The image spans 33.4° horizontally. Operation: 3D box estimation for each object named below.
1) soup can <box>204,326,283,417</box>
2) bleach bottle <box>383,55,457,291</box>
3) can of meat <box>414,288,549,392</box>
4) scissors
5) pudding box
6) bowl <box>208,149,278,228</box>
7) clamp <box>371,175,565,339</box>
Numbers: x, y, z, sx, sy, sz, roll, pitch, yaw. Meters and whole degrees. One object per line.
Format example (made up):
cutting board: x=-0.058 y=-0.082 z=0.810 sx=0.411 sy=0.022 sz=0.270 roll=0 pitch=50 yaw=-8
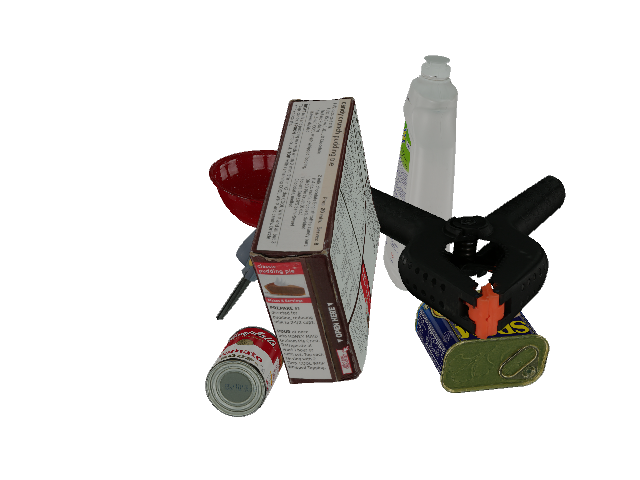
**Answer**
soup can: x=-0.082 y=0.143 z=1.168 sx=0.068 sy=0.068 sz=0.102 roll=0 pitch=15 yaw=9
bleach bottle: x=0.116 y=-0.076 z=1.177 sx=0.068 sy=0.251 sz=0.102 roll=0 pitch=25 yaw=-10
can of meat: x=0.146 y=0.090 z=0.989 sx=0.102 sy=0.057 sz=0.084 roll=-4 pitch=31 yaw=-15
scissors: x=-0.065 y=0.027 z=0.919 sx=0.202 sy=0.016 sz=0.096 roll=-49 pitch=-11 yaw=35
pudding box: x=0.001 y=-0.001 z=0.517 sx=0.039 sy=0.090 sz=0.113 roll=-4 pitch=43 yaw=12
bowl: x=-0.056 y=-0.055 z=1.289 sx=0.162 sy=0.055 sz=0.162 roll=4 pitch=26 yaw=-2
clamp: x=0.088 y=0.002 z=0.715 sx=0.164 sy=0.036 sz=0.210 roll=0 pitch=25 yaw=8
